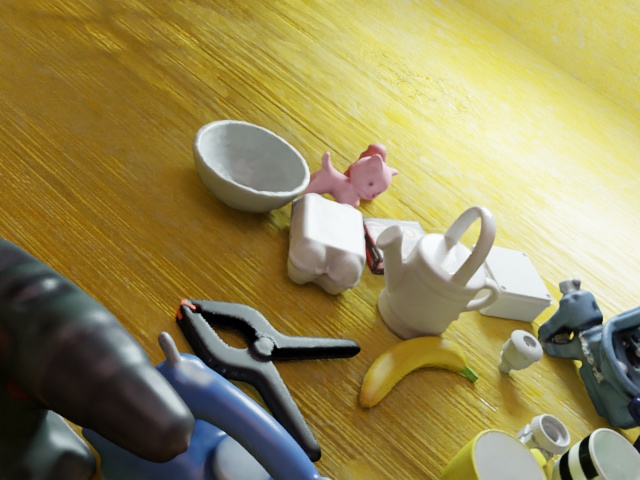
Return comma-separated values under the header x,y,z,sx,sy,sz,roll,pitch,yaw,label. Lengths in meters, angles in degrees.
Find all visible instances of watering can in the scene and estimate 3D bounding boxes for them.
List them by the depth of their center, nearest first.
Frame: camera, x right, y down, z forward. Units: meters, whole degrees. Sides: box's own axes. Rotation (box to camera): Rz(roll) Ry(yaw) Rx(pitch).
x,y,z,sx,sy,sz,roll,pitch,yaw,label
0.153,0.037,0.729,0.173,0.194,0.100,7,42,-28,watering can

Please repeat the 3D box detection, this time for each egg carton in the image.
x,y,z,sx,sy,sz,roll,pitch,yaw,label
0.007,0.003,0.775,0.107,0.069,0.150,18,38,-16,egg carton

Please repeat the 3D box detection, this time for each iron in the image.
x,y,z,sx,sy,sz,roll,pitch,yaw,label
-0.057,0.185,0.459,0.258,0.141,0.119,36,37,8,iron

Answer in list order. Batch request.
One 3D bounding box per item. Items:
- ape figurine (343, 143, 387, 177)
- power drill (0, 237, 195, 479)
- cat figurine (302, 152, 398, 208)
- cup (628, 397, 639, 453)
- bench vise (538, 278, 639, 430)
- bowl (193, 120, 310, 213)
x,y,z,sx,sy,sz,roll,pitch,yaw,label
0.083,-0.122,0.951,0.078,0.092,0.076,2,45,-32,ape figurine
-0.193,0.107,0.403,0.229,0.208,0.076,40,38,13,power drill
0.052,-0.095,0.878,0.128,0.117,0.067,20,38,-13,cat figurine
0.423,0.265,0.727,0.092,0.095,0.117,-20,59,-46,cup
0.410,0.123,0.780,0.122,0.219,0.207,-18,58,-45,bench vise
-0.103,-0.091,0.805,0.168,0.074,0.167,18,38,-15,bowl
